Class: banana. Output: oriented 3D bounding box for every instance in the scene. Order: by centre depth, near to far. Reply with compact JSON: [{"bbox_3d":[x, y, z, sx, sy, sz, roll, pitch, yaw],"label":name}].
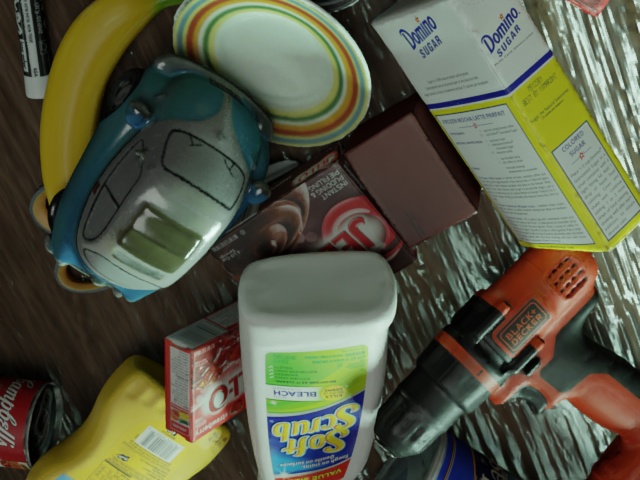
[{"bbox_3d":[-0.148,-0.083,0.694,0.069,0.037,0.198,26,110,7],"label":"banana"}]

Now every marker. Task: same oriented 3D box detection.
[{"bbox_3d":[-0.188,-0.151,0.688,0.020,0.020,0.121,3,116,9],"label":"marker"}]

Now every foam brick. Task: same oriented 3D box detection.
[{"bbox_3d":[0.060,-0.045,0.675,0.053,0.051,0.078,-29,107,22],"label":"foam brick"}]

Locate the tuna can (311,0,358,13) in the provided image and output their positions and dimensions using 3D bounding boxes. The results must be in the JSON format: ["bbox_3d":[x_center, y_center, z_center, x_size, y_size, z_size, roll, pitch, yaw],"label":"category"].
[{"bbox_3d":[-0.001,-0.180,0.632,0.086,0.033,0.086,4,116,9],"label":"tuna can"}]

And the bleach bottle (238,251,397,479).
[{"bbox_3d":[0.001,0.121,0.739,0.102,0.068,0.251,-3,131,1],"label":"bleach bottle"}]

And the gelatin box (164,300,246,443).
[{"bbox_3d":[-0.068,0.088,0.742,0.030,0.089,0.073,20,119,32],"label":"gelatin box"}]

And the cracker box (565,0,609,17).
[{"bbox_3d":[0.136,-0.249,0.552,0.164,0.072,0.214,30,116,-5],"label":"cracker box"}]

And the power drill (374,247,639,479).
[{"bbox_3d":[0.151,0.115,0.703,0.184,0.057,0.187,-45,105,1],"label":"power drill"}]

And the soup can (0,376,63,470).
[{"bbox_3d":[-0.256,0.135,0.811,0.102,0.068,0.068,6,116,8],"label":"soup can"}]

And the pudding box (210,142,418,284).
[{"bbox_3d":[-0.005,0.001,0.712,0.114,0.039,0.090,-31,114,24],"label":"pudding box"}]

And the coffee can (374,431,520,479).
[{"bbox_3d":[0.110,0.210,0.760,0.140,0.102,0.103,34,116,-7],"label":"coffee can"}]

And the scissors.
[{"bbox_3d":[-0.119,-0.033,0.734,0.202,0.016,0.096,-34,105,23],"label":"scissors"}]

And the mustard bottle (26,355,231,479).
[{"bbox_3d":[-0.161,0.181,0.786,0.096,0.058,0.192,39,96,-27],"label":"mustard bottle"}]

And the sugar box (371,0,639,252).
[{"bbox_3d":[0.111,-0.074,0.629,0.048,0.093,0.176,-39,106,-18],"label":"sugar box"}]
